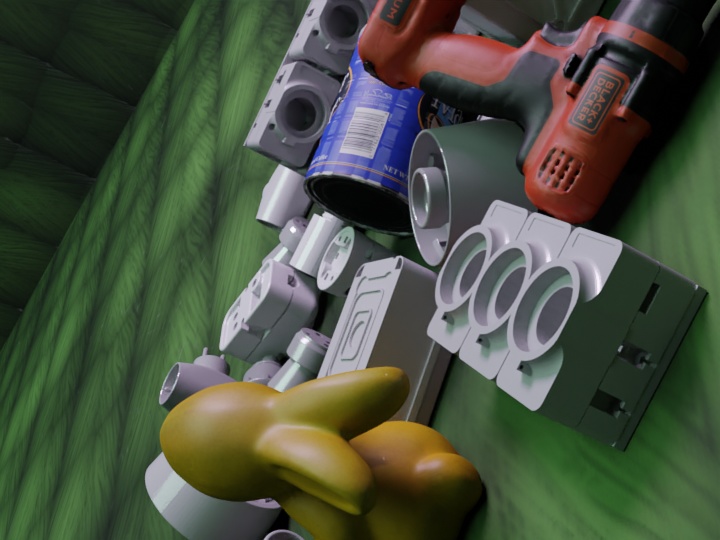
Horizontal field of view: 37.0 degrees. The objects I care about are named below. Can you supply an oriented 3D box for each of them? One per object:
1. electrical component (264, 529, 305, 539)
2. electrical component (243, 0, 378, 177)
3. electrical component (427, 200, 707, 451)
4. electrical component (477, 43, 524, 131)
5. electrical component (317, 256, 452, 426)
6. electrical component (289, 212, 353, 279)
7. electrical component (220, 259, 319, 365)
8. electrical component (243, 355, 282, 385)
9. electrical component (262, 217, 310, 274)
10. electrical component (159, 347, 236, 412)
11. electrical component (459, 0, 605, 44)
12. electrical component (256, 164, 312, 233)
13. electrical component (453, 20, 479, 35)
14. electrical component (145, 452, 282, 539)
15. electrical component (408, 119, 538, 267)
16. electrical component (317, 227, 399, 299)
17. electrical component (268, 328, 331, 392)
[{"bbox_3d":[-0.060,0.214,0.766,0.046,0.040,0.040,-57,21,36],"label":"electrical component"},{"bbox_3d":[-0.020,-0.180,1.034,0.186,0.105,0.060,-65,21,-3],"label":"electrical component"},{"bbox_3d":[0.099,0.021,0.575,0.089,0.062,0.150,-63,20,3],"label":"electrical component"},{"bbox_3d":[0.105,-0.111,0.736,0.075,0.047,0.083,-62,21,5],"label":"electrical component"},{"bbox_3d":[0.021,0.054,0.732,0.078,0.057,0.113,-12,55,65],"label":"electrical component"},{"bbox_3d":[-0.026,-0.032,0.966,0.081,0.043,0.043,-63,20,1],"label":"electrical component"},{"bbox_3d":[-0.079,0.043,0.981,0.095,0.059,0.053,-50,25,34],"label":"electrical component"},{"bbox_3d":[-0.082,0.100,0.946,0.048,0.048,0.062,-53,16,27],"label":"electrical component"},{"bbox_3d":[-0.061,-0.017,1.032,0.055,0.045,0.045,-56,22,20],"label":"electrical component"},{"bbox_3d":[-0.147,0.109,1.042,0.043,0.077,0.079,-47,27,39],"label":"electrical component"},{"bbox_3d":[0.117,-0.211,0.740,0.108,0.109,0.056,-62,23,5],"label":"electrical component"},{"bbox_3d":[-0.082,-0.080,1.156,0.077,0.043,0.079,-66,20,-7],"label":"electrical component"},{"bbox_3d":[0.084,-0.227,0.931,0.081,0.042,0.063,-13,55,65],"label":"electrical component"},{"bbox_3d":[-0.106,0.165,0.845,0.060,0.108,0.108,-53,23,13],"label":"electrical component"},{"bbox_3d":[0.070,-0.049,0.707,0.099,0.064,0.099,175,90,-76],"label":"electrical component"},{"bbox_3d":[0.000,0.000,0.859,0.055,0.047,0.055,-50,25,33],"label":"electrical component"},{"bbox_3d":[-0.043,0.081,0.872,0.055,0.045,0.045,-61,21,8],"label":"electrical component"}]
